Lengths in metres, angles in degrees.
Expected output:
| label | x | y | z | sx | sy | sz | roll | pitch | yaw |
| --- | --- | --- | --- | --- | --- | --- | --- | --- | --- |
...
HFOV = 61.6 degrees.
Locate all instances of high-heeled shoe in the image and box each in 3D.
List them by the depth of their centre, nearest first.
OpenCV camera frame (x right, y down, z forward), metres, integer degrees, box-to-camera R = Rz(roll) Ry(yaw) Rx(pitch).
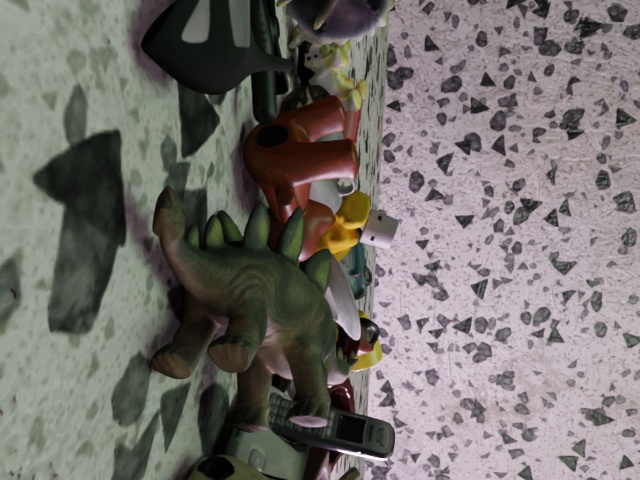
| label | x | y | z | sx | sy | sz | roll | pitch | yaw |
| --- | --- | --- | --- | --- | --- | --- | --- | --- | --- |
| high-heeled shoe | -0.087 | -0.228 | 0.408 | 0.145 | 0.086 | 0.248 | -7 | 83 | -49 |

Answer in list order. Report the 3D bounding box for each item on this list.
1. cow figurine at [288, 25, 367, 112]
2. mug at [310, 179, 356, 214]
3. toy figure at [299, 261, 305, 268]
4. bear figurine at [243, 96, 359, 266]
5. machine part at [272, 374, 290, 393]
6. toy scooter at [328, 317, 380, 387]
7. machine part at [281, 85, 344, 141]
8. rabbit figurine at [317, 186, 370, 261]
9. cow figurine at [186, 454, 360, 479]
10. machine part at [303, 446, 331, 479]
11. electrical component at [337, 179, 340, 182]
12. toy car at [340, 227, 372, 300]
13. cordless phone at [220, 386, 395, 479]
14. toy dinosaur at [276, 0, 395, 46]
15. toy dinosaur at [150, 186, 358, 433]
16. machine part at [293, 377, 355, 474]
| label | x | y | z | sx | sy | sz | roll | pitch | yaw |
| --- | --- | --- | --- | --- | --- | --- | --- | --- | --- |
| cow figurine | -0.001 | -0.259 | 0.778 | 0.167 | 0.098 | 0.068 | 63 | 33 | -34 |
| mug | -0.011 | -0.082 | 0.723 | 0.107 | 0.110 | 0.081 | 58 | 34 | -52 |
| toy figure | -0.032 | 0.079 | 0.772 | 0.058 | 0.064 | 0.154 | -38 | 150 | -26 |
| bear figurine | -0.016 | -0.049 | 0.629 | 0.195 | 0.132 | 0.120 | 74 | 4 | -46 |
| machine part | -0.054 | 0.189 | 0.762 | 0.139 | 0.039 | 0.084 | -69 | 165 | -64 |
| toy scooter | 0.012 | 0.164 | 0.892 | 0.183 | 0.075 | 0.135 | 38 | 73 | -27 |
| machine part | -0.004 | -0.152 | 0.794 | 0.243 | 0.079 | 0.079 | 57 | 38 | -72 |
| rabbit figurine | -0.002 | -0.003 | 0.852 | 0.162 | 0.122 | 0.173 | 90 | 19 | -82 |
| cow figurine | -0.032 | 0.254 | 0.486 | 0.127 | 0.195 | 0.085 | -80 | -165 | -62 |
| machine part | -0.043 | 0.411 | 0.766 | 0.201 | 0.087 | 0.201 | 2 | 91 | -78 |
| electrical component | 0.012 | -0.131 | 1.000 | 0.078 | 0.045 | 0.102 | -55 | 160 | -10 |
| toy car | 0.029 | 0.032 | 0.993 | 0.102 | 0.109 | 0.161 | 32 | 52 | -59 |
| cordless phone | -0.013 | 0.243 | 0.592 | 0.147 | 0.184 | 0.088 | -71 | 166 | -57 |
| toy dinosaur | 0.004 | -0.348 | 0.619 | 0.192 | 0.131 | 0.405 | -56 | -152 | 22 |
| toy dinosaur | -0.035 | 0.084 | 0.538 | 0.470 | 0.105 | 0.198 | 63 | 29 | -52 |
| machine part | 0.002 | 0.319 | 0.941 | 0.179 | 0.056 | 0.179 | -17 | 110 | -58 |
